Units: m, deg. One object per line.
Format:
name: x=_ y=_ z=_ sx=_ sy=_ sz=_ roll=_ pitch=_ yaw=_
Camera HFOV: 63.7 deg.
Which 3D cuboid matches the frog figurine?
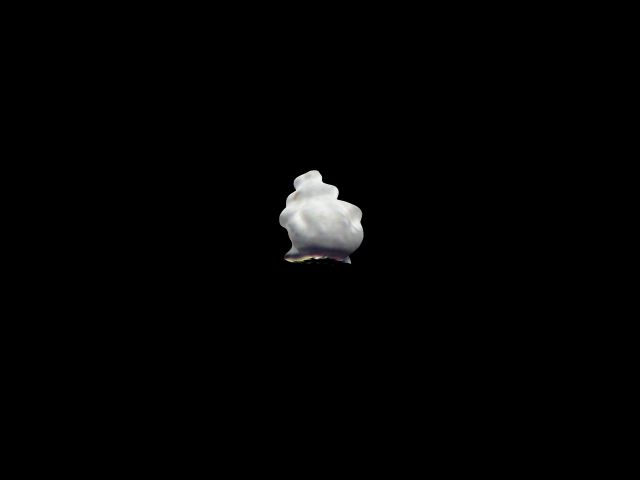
frog figurine: x=0.003 y=-0.043 z=0.850 sx=0.137 sy=0.161 sz=0.121 roll=-1 pitch=-10 yaw=4
